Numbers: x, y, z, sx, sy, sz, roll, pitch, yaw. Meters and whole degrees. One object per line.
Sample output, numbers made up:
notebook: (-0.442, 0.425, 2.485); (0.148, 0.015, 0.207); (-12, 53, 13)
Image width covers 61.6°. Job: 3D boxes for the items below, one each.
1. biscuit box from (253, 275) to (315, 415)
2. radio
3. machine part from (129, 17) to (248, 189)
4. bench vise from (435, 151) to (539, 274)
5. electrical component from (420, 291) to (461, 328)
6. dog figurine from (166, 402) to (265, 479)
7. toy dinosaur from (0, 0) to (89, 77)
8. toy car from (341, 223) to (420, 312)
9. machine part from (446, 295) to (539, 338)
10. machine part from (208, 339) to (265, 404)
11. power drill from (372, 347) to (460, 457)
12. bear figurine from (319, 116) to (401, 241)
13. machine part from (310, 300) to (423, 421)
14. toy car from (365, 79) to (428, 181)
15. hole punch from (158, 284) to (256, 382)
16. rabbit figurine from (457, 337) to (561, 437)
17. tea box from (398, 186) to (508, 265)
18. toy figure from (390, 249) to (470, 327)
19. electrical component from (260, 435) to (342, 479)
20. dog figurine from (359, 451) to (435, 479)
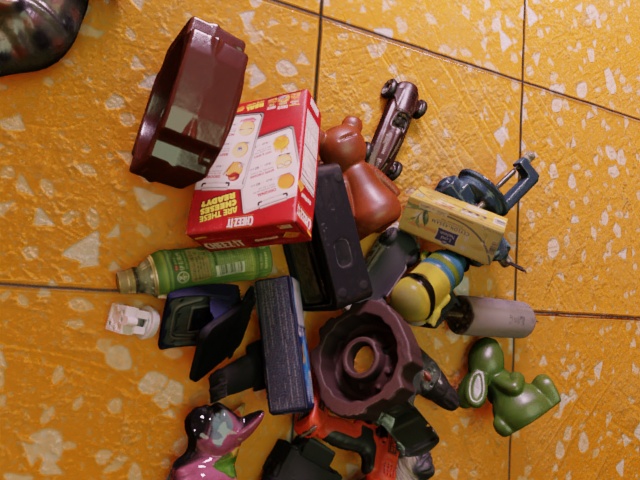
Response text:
biscuit box: (-0.054, 0.160, 0.819); (0.063, 0.059, 0.202); (-10, 75, 10)
radio: (-0.002, -0.003, 0.852); (0.073, 0.131, 0.229); (-18, 96, -30)
machine part: (-0.180, -0.176, 0.729); (0.087, 0.201, 0.201); (18, 79, -28)
bench vise: (0.341, -0.067, 1.034); (0.240, 0.129, 0.223); (-44, 93, -7)
electrical component: (0.188, 0.131, 0.976); (0.119, 0.075, 0.047); (-38, 104, -28)
dog figurine: (-0.146, 0.345, 0.775); (0.191, 0.108, 0.219); (45, 66, -17)
toy dinosaur: (-0.373, -0.303, 0.690); (0.192, 0.131, 0.404); (26, 82, -24)
toy car: (0.107, 0.057, 0.950); (0.073, 0.056, 0.202); (43, 68, -12)
machine part: (0.334, 0.151, 1.049); (0.243, 0.079, 0.079); (9, 83, -26)
machine part: (-0.113, 0.200, 0.813); (0.139, 0.039, 0.084); (-15, 101, -57)
power drill: (0.163, 0.258, 0.905); (0.232, 0.086, 0.207); (49, 31, -9)
bear figurine: (0.050, -0.098, 0.911); (0.120, 0.132, 0.196); (-29, 83, -27)
machine part: (0.069, 0.182, 0.817); (0.056, 0.180, 0.179); (34, 71, -47)
toy car: (0.133, -0.200, 0.980); (0.089, 0.053, 0.202); (31, 73, -26)
hole punch: (-0.164, 0.121, 0.772); (0.116, 0.092, 0.142); (-29, 143, -52)
rabbit figurine: (0.339, 0.277, 1.036); (0.159, 0.121, 0.170); (-28, 71, -12)
tea box: (0.234, -0.029, 0.944); (0.098, 0.170, 0.068); (-32, 142, -62)
toy figure: (0.188, 0.070, 0.921); (0.180, 0.082, 0.089); (-39, 124, -28)
electrical component: (-0.034, 0.382, 0.856); (0.115, 0.058, 0.134); (37, 72, -23)
dog figurine: (0.100, 0.414, 0.914); (0.172, 0.121, 0.190); (34, 59, -26)
